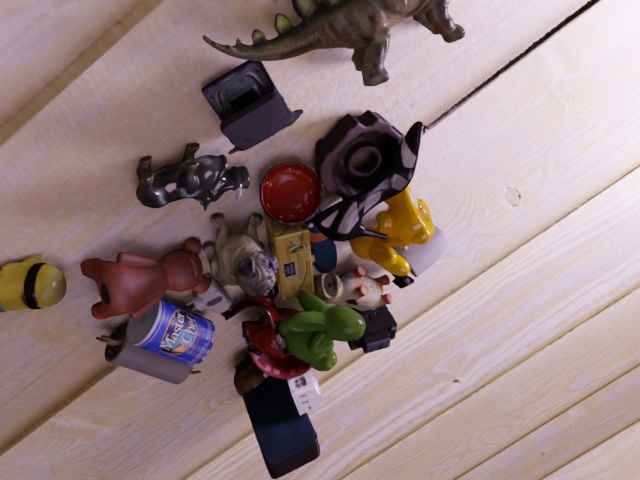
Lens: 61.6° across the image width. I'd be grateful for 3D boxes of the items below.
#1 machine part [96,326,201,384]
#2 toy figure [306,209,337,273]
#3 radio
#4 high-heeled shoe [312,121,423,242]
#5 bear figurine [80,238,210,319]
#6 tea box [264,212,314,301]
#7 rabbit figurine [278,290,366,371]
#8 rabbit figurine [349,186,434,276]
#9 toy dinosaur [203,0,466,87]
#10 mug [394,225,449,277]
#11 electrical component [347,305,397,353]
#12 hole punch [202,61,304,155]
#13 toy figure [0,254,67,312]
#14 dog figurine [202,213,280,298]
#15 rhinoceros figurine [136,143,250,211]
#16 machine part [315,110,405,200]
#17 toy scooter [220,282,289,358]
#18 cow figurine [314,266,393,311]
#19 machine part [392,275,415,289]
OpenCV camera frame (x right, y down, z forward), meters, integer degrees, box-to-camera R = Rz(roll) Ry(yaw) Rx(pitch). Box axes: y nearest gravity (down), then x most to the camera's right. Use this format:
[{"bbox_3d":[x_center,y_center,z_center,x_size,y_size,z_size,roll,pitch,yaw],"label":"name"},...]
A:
[{"bbox_3d":[-0.354,0.242,1.120,0.079,0.079,0.243,-43,131,15],"label":"machine part"},{"bbox_3d":[-0.002,-0.002,1.076,0.058,0.064,0.154,5,131,23],"label":"toy figure"},{"bbox_3d":[-0.096,0.429,1.278,0.131,0.230,0.073,-20,133,-13],"label":"radio"},{"bbox_3d":[0.085,-0.108,0.963,0.145,0.086,0.248,18,102,0],"label":"high-heeled shoe"},{"bbox_3d":[-0.313,0.067,0.987,0.196,0.132,0.120,-21,102,-45],"label":"bear figurine"},{"bbox_3d":[-0.060,0.024,1.047,0.068,0.098,0.169,-15,130,-11],"label":"tea box"},{"bbox_3d":[0.009,0.162,1.054,0.159,0.121,0.170,38,139,-23],"label":"rabbit figurine"},{"bbox_3d":[0.141,-0.006,1.087,0.173,0.162,0.121,-26,148,23],"label":"rabbit figurine"},{"bbox_3d":[0.065,-0.341,0.801,0.471,0.105,0.198,-30,125,-9],"label":"toy dinosaur"},{"bbox_3d":[0.221,0.010,1.169,0.107,0.081,0.109,-36,127,-4],"label":"mug"},{"bbox_3d":[0.110,0.194,1.229,0.115,0.134,0.058,-16,134,-12],"label":"electrical component"},{"bbox_3d":[-0.112,-0.212,0.854,0.142,0.092,0.115,-32,163,2],"label":"hole punch"},{"bbox_3d":[-0.529,0.088,0.914,0.180,0.089,0.082,-8,137,-19],"label":"toy figure"},{"bbox_3d":[-0.142,0.061,0.982,0.121,0.191,0.172,-10,132,-14],"label":"dog figurine"},{"bbox_3d":[-0.213,-0.097,0.903,0.190,0.073,0.111,-12,130,-12],"label":"rhinoceros figurine"},{"bbox_3d":[0.077,-0.150,0.989,0.179,0.056,0.179,-12,131,-14],"label":"machine part"},{"bbox_3d":[-0.136,0.171,1.131,0.135,0.075,0.183,-17,98,6],"label":"toy scooter"},{"bbox_3d":[0.055,0.110,1.167,0.127,0.085,0.194,-29,149,34],"label":"cow figurine"},{"bbox_3d":[0.163,0.058,1.180,0.039,0.084,0.138,-46,134,-9],"label":"machine part"}]
